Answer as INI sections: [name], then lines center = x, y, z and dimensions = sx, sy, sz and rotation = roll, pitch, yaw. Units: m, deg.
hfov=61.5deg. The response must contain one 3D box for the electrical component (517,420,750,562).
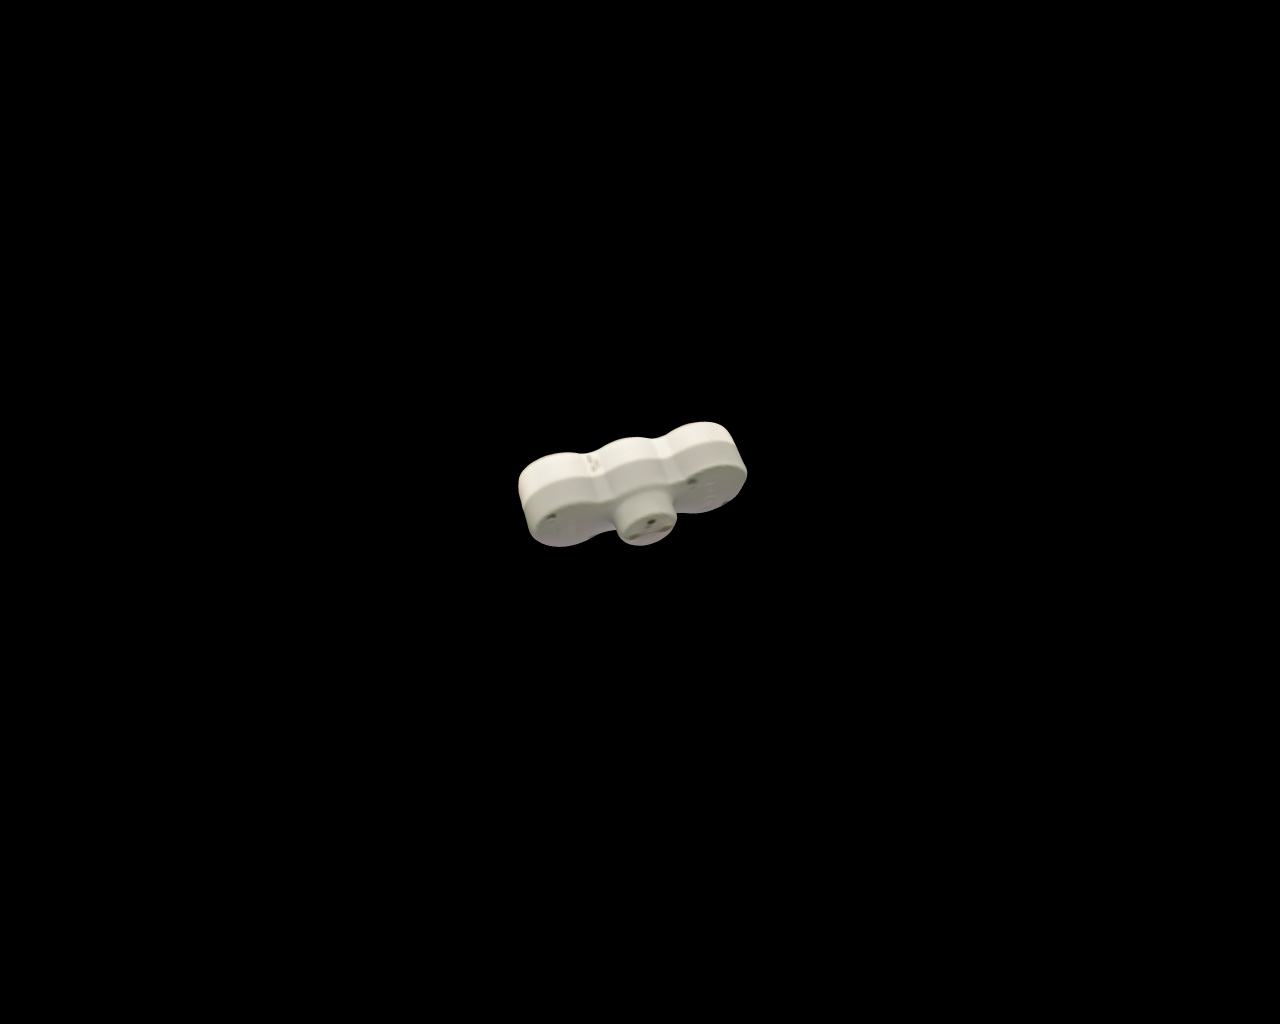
[electrical component]
center = 0.001, -0.003, 0.650
dimensions = 0.138, 0.074, 0.052
rotation = -14, -32, -9
